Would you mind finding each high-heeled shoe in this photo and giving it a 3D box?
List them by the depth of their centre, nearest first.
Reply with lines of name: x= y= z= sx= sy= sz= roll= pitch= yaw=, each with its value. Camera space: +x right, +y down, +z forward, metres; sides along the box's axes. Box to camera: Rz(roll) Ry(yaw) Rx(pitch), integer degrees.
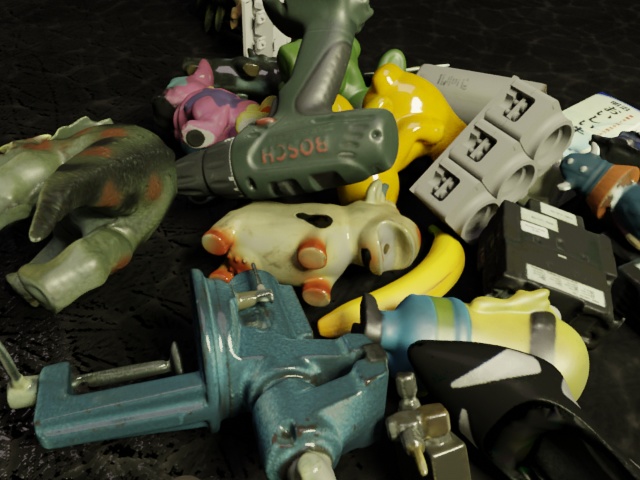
high-heeled shoe: x=0.157 y=0.159 z=0.325 sx=0.249 sy=0.086 sz=0.145 roll=28 pitch=25 yaw=1

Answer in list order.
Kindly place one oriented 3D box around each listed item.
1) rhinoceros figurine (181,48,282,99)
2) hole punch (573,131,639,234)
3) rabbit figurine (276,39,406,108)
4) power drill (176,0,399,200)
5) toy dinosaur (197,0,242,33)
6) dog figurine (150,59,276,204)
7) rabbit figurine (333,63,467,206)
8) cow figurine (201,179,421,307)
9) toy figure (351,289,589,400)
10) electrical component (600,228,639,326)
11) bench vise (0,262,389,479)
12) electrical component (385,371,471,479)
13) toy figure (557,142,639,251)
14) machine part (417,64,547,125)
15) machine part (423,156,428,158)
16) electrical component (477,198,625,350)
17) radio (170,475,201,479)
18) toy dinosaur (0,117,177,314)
rhinoceros figurine: x=-0.112 y=-0.240 z=0.803 sx=0.190 sy=0.073 sz=0.112 roll=-5 pitch=32 yaw=-5
hole punch: x=0.354 y=-0.053 z=0.574 sx=0.092 sy=0.115 sz=0.142 roll=-26 pitch=49 yaw=-38
rabbit figurine: x=0.042 y=-0.193 z=0.733 sx=0.159 sy=0.121 sz=0.170 roll=-29 pitch=73 yaw=-21
power drill: x=-0.036 y=-0.138 z=0.514 sx=0.232 sy=0.086 sz=0.207 roll=2 pitch=69 yaw=23
toy dinosaur: x=-0.188 y=-0.501 z=0.985 sx=0.105 sy=0.198 sz=0.472 roll=-2 pitch=51 yaw=-18
dog figurine: x=-0.114 y=-0.151 z=0.673 sx=0.192 sy=0.108 sz=0.219 roll=-8 pitch=40 yaw=-9
rabbit figurine: x=0.074 y=-0.098 z=0.590 sx=0.122 sy=0.162 sz=0.173 roll=15 pitch=68 yaw=37
cow figurine: x=-0.001 y=-0.002 z=0.519 sx=0.195 sy=0.085 sz=0.127 roll=4 pitch=37 yaw=16
toy figure: x=0.117 y=0.090 z=0.429 sx=0.180 sy=0.082 sz=0.089 roll=6 pitch=57 yaw=-4
electrical component: x=0.311 y=0.042 z=0.509 sx=0.075 sy=0.047 sz=0.119 roll=-16 pitch=40 yaw=-20
bench vise: x=-0.083 y=0.102 z=0.367 sx=0.241 sy=0.128 sz=0.224 roll=-6 pitch=40 yaw=-15
electrical component: x=0.067 y=0.149 z=0.353 sx=0.045 sy=0.102 sz=0.078 roll=-14 pitch=18 yaw=-18
toy figure: x=0.300 y=-0.036 z=0.521 sx=0.064 sy=0.057 sz=0.155 roll=-33 pitch=48 yaw=-10
machine part: x=0.215 y=-0.192 z=0.741 sx=0.243 sy=0.079 sz=0.079 roll=19 pitch=45 yaw=21
machine part: x=0.171 y=-0.108 z=0.682 sx=0.084 sy=0.039 sz=0.139 roll=-4 pitch=40 yaw=-14
electrical component: x=0.211 y=0.023 z=0.504 sx=0.115 sy=0.058 sz=0.134 roll=23 pitch=45 yaw=-1
radio: x=-0.094 y=0.225 z=0.222 sx=0.229 sy=0.131 sz=0.073 roll=-37 pitch=19 yaw=-36
toy dinosaur: x=-0.186 y=-0.041 z=0.443 sx=0.405 sy=0.131 sz=0.192 roll=2 pitch=45 yaw=51
